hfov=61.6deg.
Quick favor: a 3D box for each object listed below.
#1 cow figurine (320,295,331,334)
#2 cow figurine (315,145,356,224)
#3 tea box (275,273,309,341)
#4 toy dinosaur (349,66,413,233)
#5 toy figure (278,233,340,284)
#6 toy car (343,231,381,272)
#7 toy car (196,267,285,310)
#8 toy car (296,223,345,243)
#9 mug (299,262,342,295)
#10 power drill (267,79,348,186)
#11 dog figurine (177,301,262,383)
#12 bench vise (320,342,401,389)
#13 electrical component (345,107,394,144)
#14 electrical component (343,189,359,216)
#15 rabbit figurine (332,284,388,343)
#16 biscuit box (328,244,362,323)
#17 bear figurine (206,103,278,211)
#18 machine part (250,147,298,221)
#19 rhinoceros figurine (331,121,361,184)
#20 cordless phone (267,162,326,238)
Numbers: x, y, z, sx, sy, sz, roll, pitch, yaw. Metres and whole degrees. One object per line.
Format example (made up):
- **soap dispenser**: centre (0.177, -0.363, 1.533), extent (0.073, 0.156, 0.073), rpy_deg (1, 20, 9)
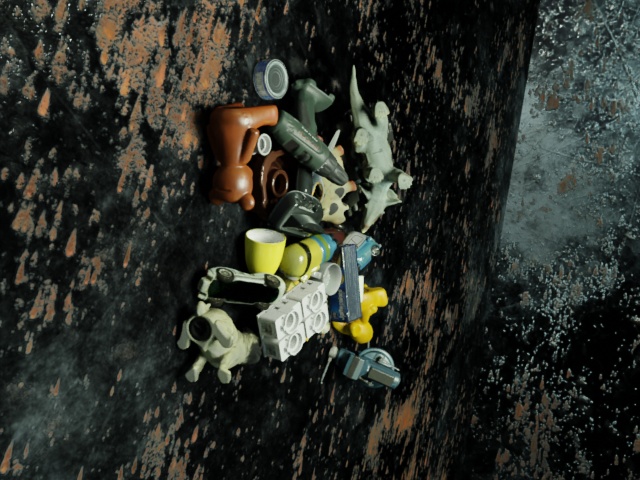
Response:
- **cow figurine**: centre (0.000, 0.164, 1.423), extent (0.098, 0.068, 0.167), rpy_deg (17, 78, -51)
- **cow figurine**: centre (0.021, -0.130, 1.366), extent (0.127, 0.085, 0.194), rpy_deg (-21, 106, -9)
- **tea box**: centre (-0.071, 0.165, 1.311), extent (0.169, 0.068, 0.098), rpy_deg (54, 53, -49)
- **toy dinosaur**: centre (0.133, -0.228, 1.381), extent (0.131, 0.192, 0.404), rpy_deg (-12, 95, -10)
- **toy figure**: centre (-0.026, 0.029, 1.267), extent (0.180, 0.082, 0.089), rpy_deg (-28, 134, -41)
- **toy car**: centre (0.087, 0.030, 1.517), extent (0.162, 0.109, 0.102), rpy_deg (-39, 107, -33)
- **toy car**: centre (-0.163, 0.100, 1.122), extent (0.201, 0.056, 0.073), rpy_deg (11, 113, -38)
- **toy car**: centre (-0.003, -0.004, 1.396), extent (0.202, 0.053, 0.089), rpy_deg (-3, 111, -53)
- **mug**: centre (-0.018, 0.091, 1.344), extent (0.109, 0.107, 0.080), rpy_deg (13, 85, -53)
- **power drill**: centre (-0.016, -0.251, 1.232), extent (0.232, 0.086, 0.207), rpy_deg (29, 57, -35)
- **dog figurine**: centre (-0.194, 0.194, 1.117), extent (0.190, 0.121, 0.172), rpy_deg (-27, 123, -69)
- **bench vise**: centre (0.125, 0.367, 1.599), extent (0.240, 0.224, 0.128), rpy_deg (-27, 129, -87)
- **electrical component**: centre (0.140, -0.306, 1.503), extent (0.058, 0.115, 0.134), rpy_deg (-45, 133, -38)
- **electrical component**: centre (0.087, -0.120, 1.545), extent (0.063, 0.021, 0.093), rpy_deg (-42, 130, -45)
- **rabbit figurine**: centre (0.119, 0.229, 1.577), extent (0.162, 0.122, 0.173), rpy_deg (-23, 117, -48)
- **biscuit box**: centre (0.062, 0.112, 1.398), extent (0.063, 0.059, 0.202), rpy_deg (-11, 98, -49)
- **bear figurine**: centre (-0.157, -0.166, 1.064), extent (0.132, 0.120, 0.195), rpy_deg (-34, 126, -54)
- **machine part**: centre (-0.103, -0.127, 1.215), extent (0.179, 0.056, 0.179), rpy_deg (-20, 113, -56)
- **rhinoceros figurine**: centre (0.081, -0.232, 1.464), extent (0.112, 0.073, 0.190), rpy_deg (-43, 131, -47)
- **cordless phone**: centre (-0.049, -0.103, 1.200), extent (0.146, 0.089, 0.184), rpy_deg (17, 71, -59)
